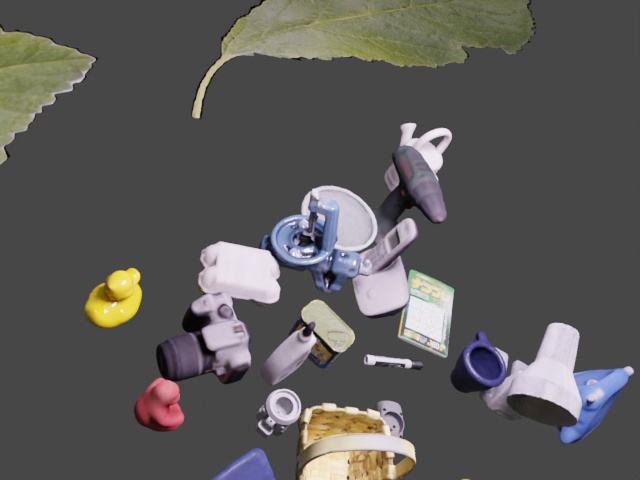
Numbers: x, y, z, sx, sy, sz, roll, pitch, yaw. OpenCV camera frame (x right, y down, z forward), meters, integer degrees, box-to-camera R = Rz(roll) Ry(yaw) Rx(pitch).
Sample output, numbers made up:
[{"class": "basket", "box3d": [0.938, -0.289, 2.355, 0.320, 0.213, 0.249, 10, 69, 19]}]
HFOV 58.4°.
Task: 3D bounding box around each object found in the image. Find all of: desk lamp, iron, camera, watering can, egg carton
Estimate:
[{"class": "desk lamp", "box3d": [0.392, 0.256, 1.058, 0.118, 0.213, 0.203, 29, 48, -3]}, {"class": "iron", "box3d": [0.558, 0.303, 1.153, 0.259, 0.141, 0.118, -17, 64, -35]}, {"class": "camera", "box3d": [-0.191, 0.161, 0.920, 0.137, 0.100, 0.143, -10, 60, -32]}, {"class": "watering can", "box3d": [0.231, -0.196, 1.339, 0.101, 0.194, 0.172, -31, 72, -39]}, {"class": "egg carton", "box3d": [-0.145, 0.064, 1.039, 0.151, 0.069, 0.107, 11, 51, -19]}]

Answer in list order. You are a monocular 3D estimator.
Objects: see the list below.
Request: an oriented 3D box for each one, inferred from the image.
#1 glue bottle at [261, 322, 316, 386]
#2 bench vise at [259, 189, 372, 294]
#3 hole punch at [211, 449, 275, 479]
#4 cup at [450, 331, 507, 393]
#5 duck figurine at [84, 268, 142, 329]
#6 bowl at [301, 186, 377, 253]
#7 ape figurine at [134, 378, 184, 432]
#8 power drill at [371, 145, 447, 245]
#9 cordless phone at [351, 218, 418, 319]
[{"class": "glue bottle", "box3d": [-0.040, 0.177, 0.934, 0.078, 0.173, 0.037, -26, 69, -38]}, {"class": "bench vise", "box3d": [0.009, -0.006, 1.067, 0.208, 0.219, 0.121, 9, 52, -20]}, {"class": "hole punch", "box3d": [-0.107, 0.366, 0.811, 0.109, 0.091, 0.101, -26, 69, -38]}, {"class": "cup", "box3d": [0.293, 0.242, 1.101, 0.092, 0.095, 0.118, 18, 49, -13]}, {"class": "duck figurine", "box3d": [-0.329, 0.087, 0.919, 0.077, 0.086, 0.105, 38, 48, 5]}, {"class": "bowl", "box3d": [0.030, -0.028, 1.192, 0.168, 0.074, 0.167, 14, 50, -17]}, {"class": "ape figurine", "box3d": [-0.232, 0.238, 0.846, 0.076, 0.092, 0.077, 4, 54, -24]}, {"class": "power drill", "box3d": [0.183, -0.078, 1.215, 0.076, 0.208, 0.229, 6, 53, -22]}, {"class": "cordless phone", "box3d": [0.137, 0.056, 1.106, 0.094, 0.185, 0.147, 3, 54, -24]}]
